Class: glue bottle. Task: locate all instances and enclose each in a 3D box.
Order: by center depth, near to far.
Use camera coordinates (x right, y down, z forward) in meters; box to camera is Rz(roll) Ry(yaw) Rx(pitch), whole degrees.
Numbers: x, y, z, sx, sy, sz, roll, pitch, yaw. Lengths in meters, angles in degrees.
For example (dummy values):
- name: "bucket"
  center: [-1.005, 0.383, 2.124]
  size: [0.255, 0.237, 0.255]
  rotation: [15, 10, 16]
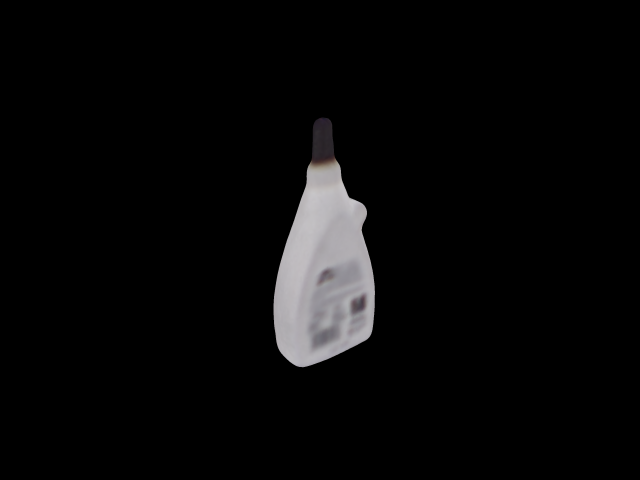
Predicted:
- name: "glue bottle"
  center: [0.004, 0.001, 0.400]
  size: [0.078, 0.173, 0.037]
  rotation: [-17, 29, -32]
